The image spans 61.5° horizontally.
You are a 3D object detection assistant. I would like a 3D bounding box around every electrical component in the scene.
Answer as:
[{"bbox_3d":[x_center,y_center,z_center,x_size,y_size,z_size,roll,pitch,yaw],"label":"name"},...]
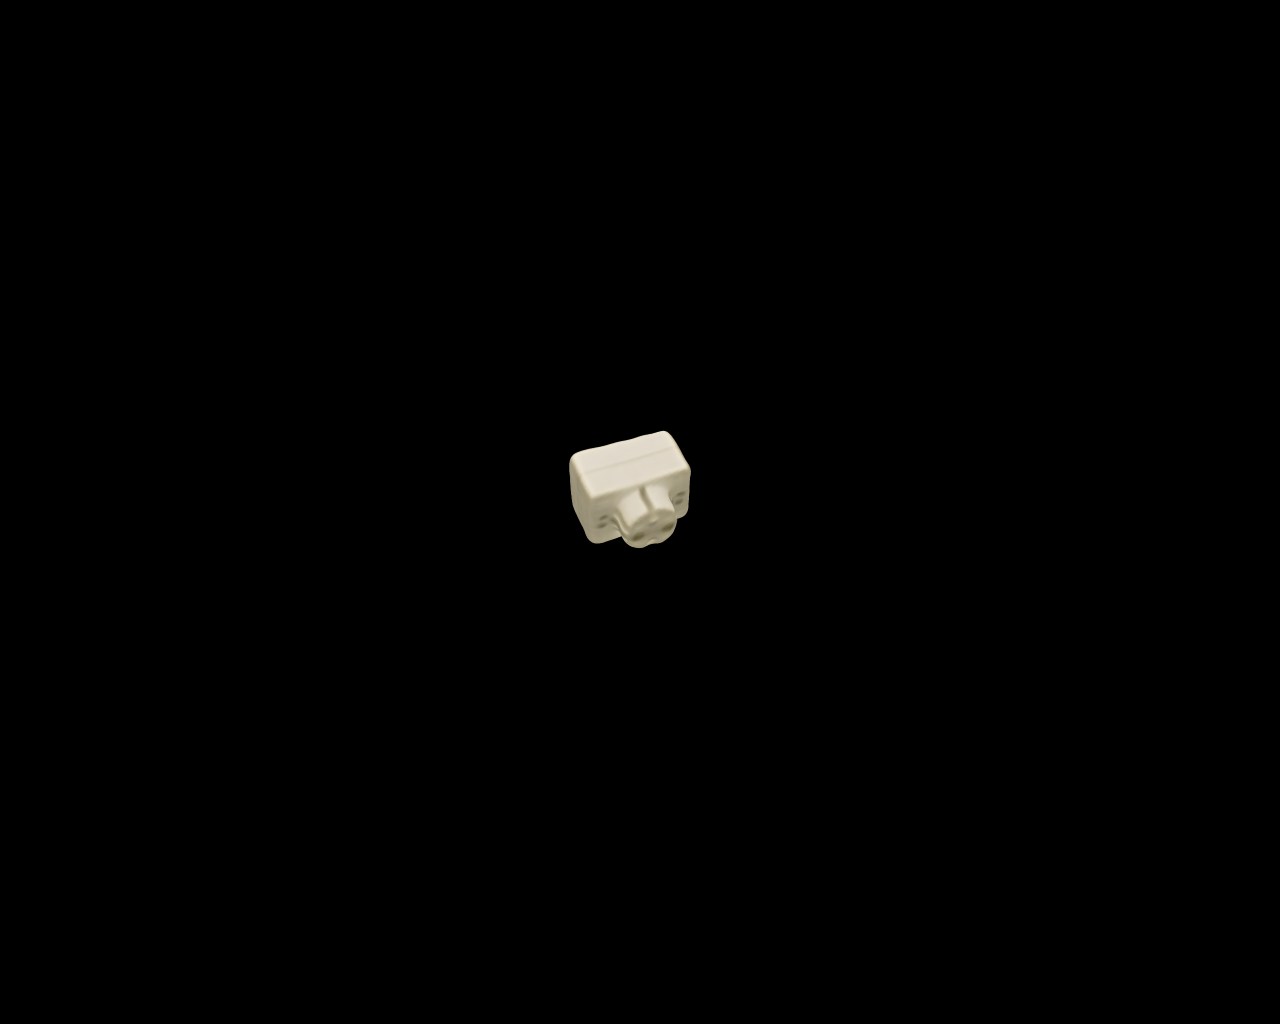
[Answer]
[{"bbox_3d":[0.001,-0.003,0.650,0.066,0.077,0.047,-17,-39,-14],"label":"electrical component"}]
